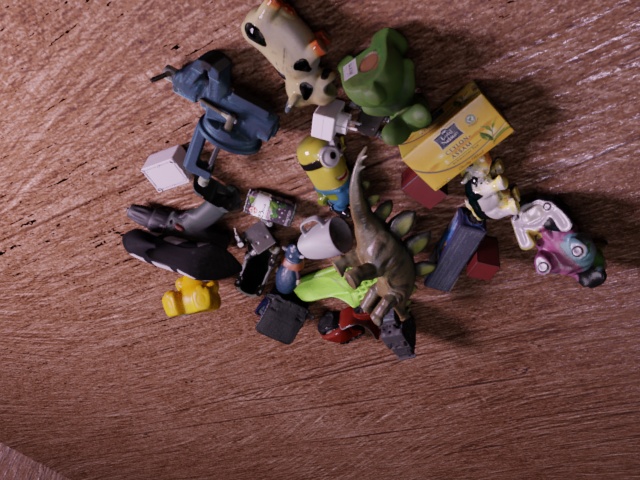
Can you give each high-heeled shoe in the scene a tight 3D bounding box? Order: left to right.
[{"bbox_3d":[-0.302,0.034,1.172,0.248,0.086,0.145,23,169,-38],"label":"high-heeled shoe"}]

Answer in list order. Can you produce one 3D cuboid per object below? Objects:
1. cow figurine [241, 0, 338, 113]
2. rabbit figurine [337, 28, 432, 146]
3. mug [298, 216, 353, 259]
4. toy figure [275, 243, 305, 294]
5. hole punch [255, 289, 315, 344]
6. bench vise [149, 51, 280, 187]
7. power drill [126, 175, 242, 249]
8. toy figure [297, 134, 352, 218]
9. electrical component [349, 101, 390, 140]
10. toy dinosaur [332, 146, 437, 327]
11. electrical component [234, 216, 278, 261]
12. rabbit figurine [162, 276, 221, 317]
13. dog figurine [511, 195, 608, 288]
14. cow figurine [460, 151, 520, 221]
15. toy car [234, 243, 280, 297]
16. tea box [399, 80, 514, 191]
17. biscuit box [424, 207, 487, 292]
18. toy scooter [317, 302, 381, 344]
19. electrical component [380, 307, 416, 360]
[{"bbox_3d":[-0.045,-0.294,0.872,0.127,0.085,0.194,-30,120,35],"label":"cow figurine"},{"bbox_3d":[0.131,-0.232,0.875,0.121,0.159,0.170,-37,135,25],"label":"rabbit figurine"},{"bbox_3d":[-0.002,-0.003,1.158,0.107,0.081,0.109,-22,132,37],"label":"mug"},{"bbox_3d":[-0.068,0.060,1.248,0.064,0.058,0.154,11,131,-10],"label":"toy figure"},{"bbox_3d":[-0.098,0.185,1.370,0.142,0.092,0.115,29,102,-15],"label":"hole punch"},{"bbox_3d":[-0.197,-0.202,0.965,0.223,0.129,0.240,21,127,-13],"label":"bench vise"},{"bbox_3d":[-0.280,-0.058,1.152,0.232,0.086,0.207,30,128,-21],"label":"power drill"},{"bbox_3d":[0.017,-0.123,1.035,0.089,0.082,0.179,-10,134,16],"label":"toy figure"},{"bbox_3d":[0.090,-0.216,0.967,0.094,0.021,0.063,23,135,-5],"label":"electrical component"},{"bbox_3d":[0.126,0.025,1.100,0.198,0.105,0.470,-37,133,-7],"label":"toy dinosaur"},{"bbox_3d":[-0.137,-0.009,1.168,0.102,0.045,0.078,-28,89,8],"label":"electrical component"},{"bbox_3d":[-0.283,0.084,1.256,0.122,0.173,0.162,-19,173,27],"label":"rabbit figurine"},{"bbox_3d":[0.492,0.005,1.071,0.219,0.191,0.108,5,145,-47],"label":"dog figurine"},{"bbox_3d":[0.306,-0.106,1.013,0.098,0.068,0.167,-20,127,34],"label":"cow figurine"},{"bbox_3d":[-0.149,0.063,1.267,0.073,0.056,0.201,23,133,-4],"label":"toy car"},{"bbox_3d":[0.232,-0.178,0.932,0.098,0.068,0.169,36,120,-25],"label":"tea box"},{"bbox_3d":[0.286,0.024,1.146,0.063,0.059,0.202,15,135,-5],"label":"biscuit box"},{"bbox_3d":[0.092,0.218,1.366,0.184,0.075,0.135,-33,123,29],"label":"toy scooter"},{"bbox_3d":[0.189,0.211,1.310,0.058,0.115,0.134,-17,131,21],"label":"electrical component"}]
